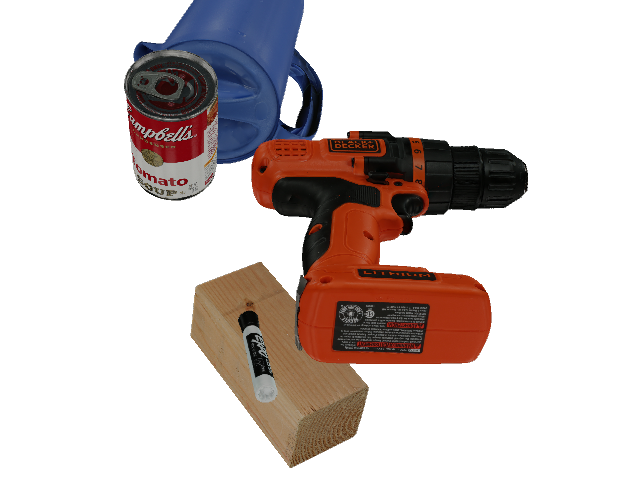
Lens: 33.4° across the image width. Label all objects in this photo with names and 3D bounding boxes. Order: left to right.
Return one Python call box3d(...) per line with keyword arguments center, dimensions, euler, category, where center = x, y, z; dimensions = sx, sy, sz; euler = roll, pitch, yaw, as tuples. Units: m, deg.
box3d(center=(-0.113, -0.086, 0.814), dimensions=(0.068, 0.068, 0.102), euler=(0, -33, -6), category="soup can")
box3d(center=(-0.077, -0.189, 1.077), dimensions=(0.145, 0.149, 0.242), euler=(-7, 36, 16), category="pitcher")
box3d(center=(-0.056, 0.098, 0.930), dimensions=(0.020, 0.020, 0.121), euler=(0, 29, -12), category="marker")
box3d(center=(-0.049, 0.131, 1.163), dimensions=(0.090, 0.090, 0.206), euler=(-21, 51, -29), category="wood block")
box3d(center=(0.050, -0.003, 0.651), dimensions=(0.184, 0.057, 0.187), euler=(-1, 33, -3), category="power drill")
